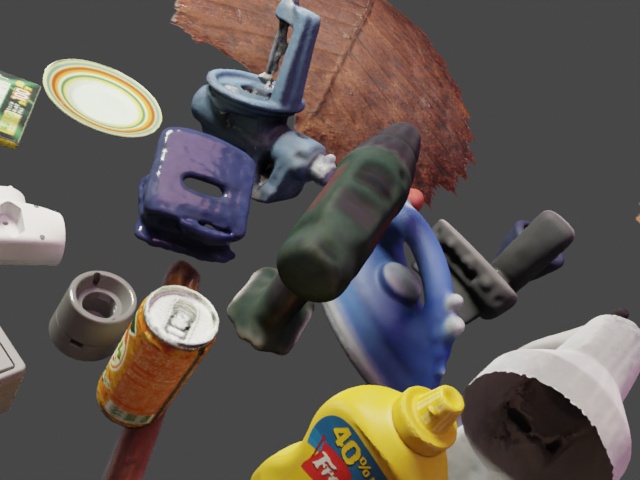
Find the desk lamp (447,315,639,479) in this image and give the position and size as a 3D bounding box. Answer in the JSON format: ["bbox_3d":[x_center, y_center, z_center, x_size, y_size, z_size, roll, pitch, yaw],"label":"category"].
[{"bbox_3d":[0.184,0.156,0.505,0.117,0.213,0.204,49,35,17],"label":"desk lamp"}]

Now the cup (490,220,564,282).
[{"bbox_3d":[0.303,0.037,0.867,0.091,0.095,0.118,38,33,1],"label":"cup"}]

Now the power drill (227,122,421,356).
[{"bbox_3d":[0.005,0.002,0.525,0.075,0.208,0.230,36,33,-2],"label":"power drill"}]

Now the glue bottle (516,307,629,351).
[{"bbox_3d":[0.287,0.134,0.665,0.037,0.173,0.078,-8,54,-47],"label":"glue bottle"}]

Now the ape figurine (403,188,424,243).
[{"bbox_3d":[0.102,-0.034,0.765,0.076,0.092,0.077,9,43,-36],"label":"ape figurine"}]

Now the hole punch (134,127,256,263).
[{"bbox_3d":[-0.119,-0.044,0.569,0.109,0.091,0.101,18,38,-28],"label":"hole punch"}]

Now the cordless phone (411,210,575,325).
[{"bbox_3d":[0.224,0.009,0.744,0.147,0.185,0.094,47,34,14],"label":"cordless phone"}]

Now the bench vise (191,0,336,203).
[{"bbox_3d":[-0.038,-0.167,0.676,0.207,0.219,0.122,38,33,1],"label":"bench vise"}]

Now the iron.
[{"bbox_3d":[0.088,0.051,0.605,0.119,0.141,0.257,8,44,-37],"label":"iron"}]
